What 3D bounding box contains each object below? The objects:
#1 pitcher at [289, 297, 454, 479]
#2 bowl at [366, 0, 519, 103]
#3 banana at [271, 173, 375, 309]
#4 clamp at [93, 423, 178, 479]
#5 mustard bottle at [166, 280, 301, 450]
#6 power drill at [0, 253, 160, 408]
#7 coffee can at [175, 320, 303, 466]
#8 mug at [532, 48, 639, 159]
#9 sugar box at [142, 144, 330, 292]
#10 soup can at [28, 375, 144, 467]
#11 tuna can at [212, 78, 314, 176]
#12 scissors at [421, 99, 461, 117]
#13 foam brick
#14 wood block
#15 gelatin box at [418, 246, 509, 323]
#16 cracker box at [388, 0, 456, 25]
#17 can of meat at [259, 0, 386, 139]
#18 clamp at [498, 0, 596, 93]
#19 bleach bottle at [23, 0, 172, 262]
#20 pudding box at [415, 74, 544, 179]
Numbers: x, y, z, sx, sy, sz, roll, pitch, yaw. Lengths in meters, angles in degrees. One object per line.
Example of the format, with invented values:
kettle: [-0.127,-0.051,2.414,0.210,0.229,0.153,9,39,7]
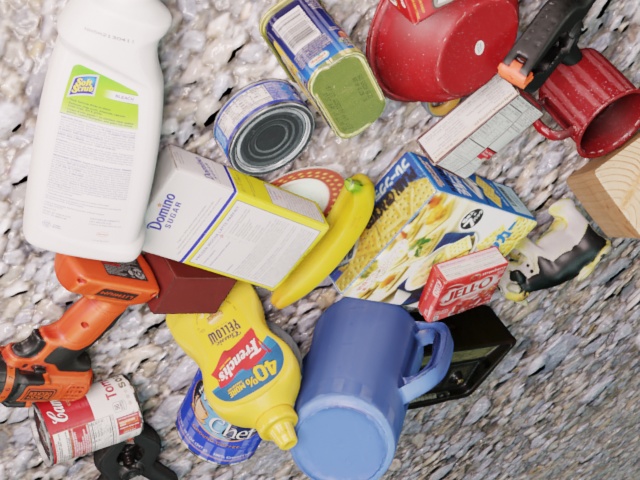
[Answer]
pitcher: [0.048,0.158,1.146,0.149,0.145,0.242,-63,-179,21]
bowl: [0.120,-0.179,0.928,0.161,0.055,0.162,-25,139,-25]
banana: [0.009,-0.005,1.058,0.069,0.037,0.198,-14,147,-38]
clamp: [-0.216,0.261,1.253,0.120,0.039,0.172,-13,143,-30]
mustard bottle: [-0.074,0.127,1.057,0.096,0.192,0.058,-31,148,-6]
power drill: [-0.250,0.080,0.969,0.188,0.057,0.184,-46,150,23]
coffee can: [-0.091,0.168,1.179,0.102,0.103,0.140,-6,139,-36]
mug: [0.273,-0.141,1.113,0.117,0.081,0.093,-26,147,-12]
sugar box: [-0.087,-0.017,0.967,0.176,0.048,0.093,22,119,-37]
soup can: [-0.241,0.186,1.104,0.102,0.068,0.069,-16,144,-26]
tuna can: [-0.048,-0.097,0.932,0.086,0.034,0.086,-23,146,-17]
scissors: [0.100,-0.167,0.988,0.201,0.016,0.096,14,124,-49]
foam brick: [-0.129,0.036,1.020,0.078,0.053,0.051,4,132,-44]
wood block: [0.350,-0.063,1.193,0.091,0.090,0.206,-37,178,5]
gelatin box: [0.158,0.050,1.185,0.089,0.030,0.073,-16,145,-26]
cracker box: [0.122,-0.285,0.781,0.213,0.072,0.164,-32,136,-3]
can of meat: [0.004,-0.142,0.873,0.057,0.084,0.102,-35,147,2]
clamp: [0.221,-0.188,0.986,0.209,0.036,0.165,-46,160,-34]
bleach bottle: [-0.156,-0.096,0.798,0.102,0.068,0.251,10,130,-17]
pudding box: [0.162,-0.115,1.073,0.114,0.039,0.089,-42,157,16]
